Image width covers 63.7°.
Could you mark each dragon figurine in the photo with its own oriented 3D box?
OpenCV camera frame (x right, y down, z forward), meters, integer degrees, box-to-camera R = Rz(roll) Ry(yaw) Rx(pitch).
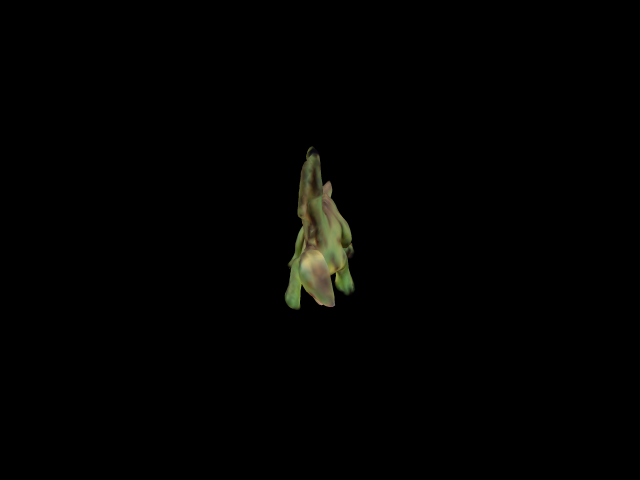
[{"bbox_3d":[0.003,-0.043,0.850,0.122,0.421,0.237,0,-45,0],"label":"dragon figurine"}]
